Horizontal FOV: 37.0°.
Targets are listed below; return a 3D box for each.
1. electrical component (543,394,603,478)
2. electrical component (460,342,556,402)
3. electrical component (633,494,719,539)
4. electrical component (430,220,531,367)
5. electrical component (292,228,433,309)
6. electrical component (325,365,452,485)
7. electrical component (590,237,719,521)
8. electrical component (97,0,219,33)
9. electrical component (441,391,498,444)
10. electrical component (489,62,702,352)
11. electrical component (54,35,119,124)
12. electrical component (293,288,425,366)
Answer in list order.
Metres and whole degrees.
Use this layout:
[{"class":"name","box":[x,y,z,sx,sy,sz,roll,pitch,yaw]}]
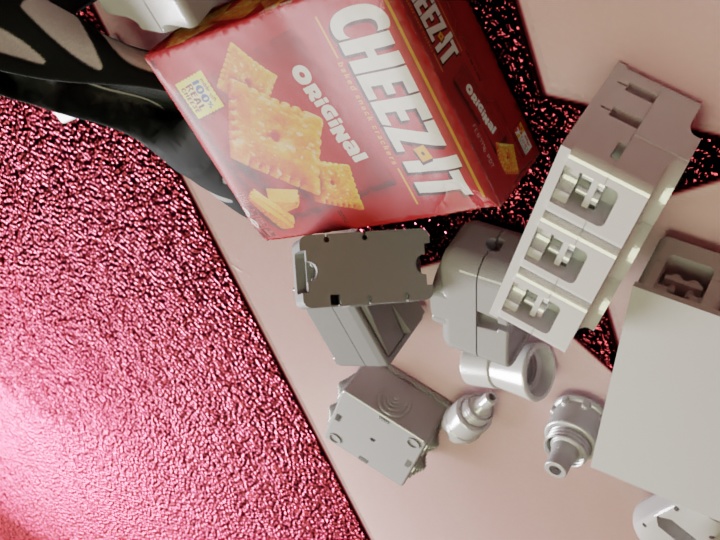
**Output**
[{"class":"electrical component","box":[0.159,0.128,0.809,0.048,0.062,0.048,22,139,20]},{"class":"electrical component","box":[0.109,0.073,0.812,0.065,0.044,0.044,4,131,42]},{"class":"electrical component","box":[0.259,0.192,0.809,0.079,0.043,0.077,38,142,1]},{"class":"electrical component","box":[0.088,0.015,0.758,0.059,0.053,0.095,18,138,24]},{"class":"electrical component","box":[0.000,0.000,0.753,0.056,0.089,0.050,162,104,-80]},{"class":"electrical component","box":[0.022,0.131,0.933,0.100,0.048,0.099,32,141,9]},{"class":"electrical component","box":[0.224,0.074,0.703,0.105,0.060,0.186,21,139,21]},{"class":"electrical component","box":[-0.136,-0.196,0.715,0.089,0.050,0.055,17,153,33]},{"class":"electrical component","box":[0.093,0.116,0.873,0.035,0.035,0.061,38,139,1]},{"class":"electrical component","box":[0.141,-0.031,0.639,0.062,0.089,0.150,29,141,12]},{"class":"electrical component","box":[-0.222,-0.163,0.831,0.066,0.047,0.076,-10,122,44]},{"class":"electrical component","box":[0.000,0.020,0.827,0.061,0.061,0.096,-3,126,40]}]
